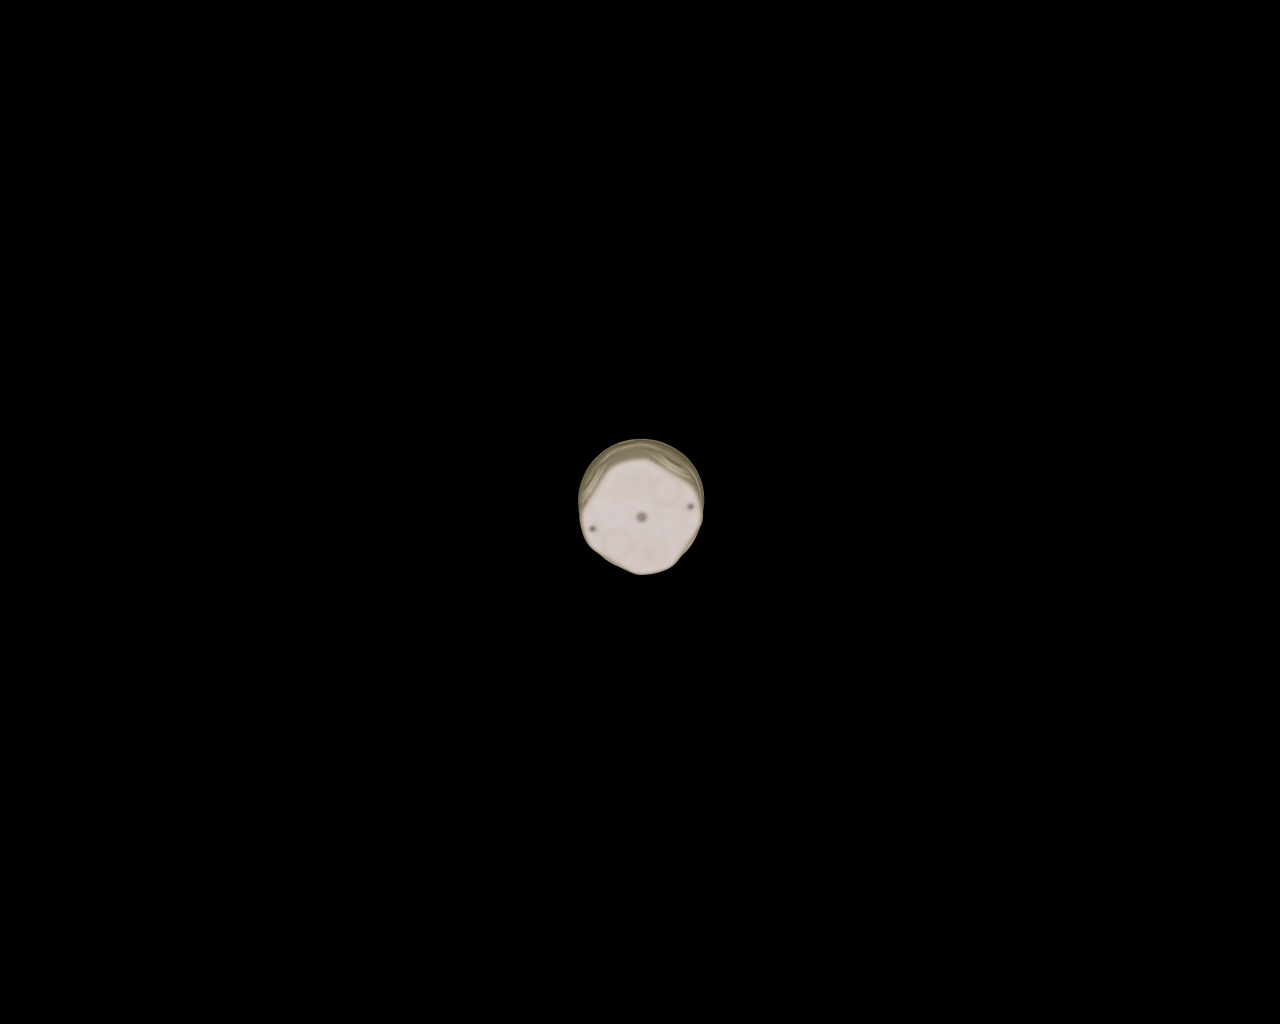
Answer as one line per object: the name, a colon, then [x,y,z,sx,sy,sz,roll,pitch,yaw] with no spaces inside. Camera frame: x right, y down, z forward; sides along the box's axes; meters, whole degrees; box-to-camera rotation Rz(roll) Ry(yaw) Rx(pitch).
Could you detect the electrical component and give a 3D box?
electrical component: [0.001,-0.003,0.650,0.080,0.080,0.051,0,13,0]
